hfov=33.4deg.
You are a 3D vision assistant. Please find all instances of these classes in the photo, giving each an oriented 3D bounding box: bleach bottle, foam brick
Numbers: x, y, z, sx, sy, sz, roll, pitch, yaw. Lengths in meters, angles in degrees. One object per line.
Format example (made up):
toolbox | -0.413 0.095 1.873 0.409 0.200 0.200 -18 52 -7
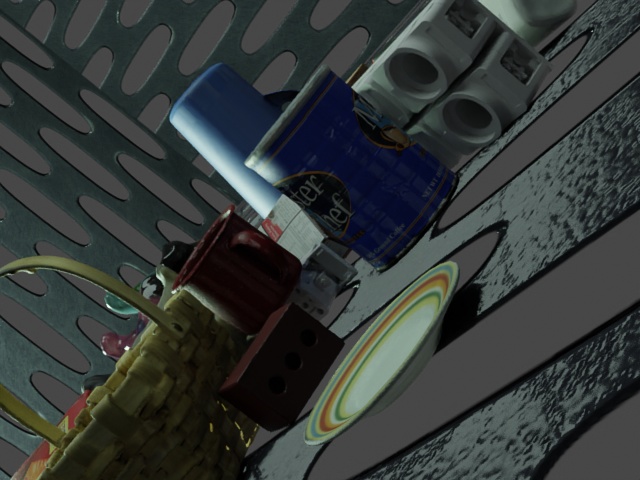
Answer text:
bleach bottle | 0.144 -0.199 1.008 0.068 0.102 0.251 -18 -6 -20
foam brick | -0.028 0.094 0.783 0.078 0.053 0.051 -56 8 -27

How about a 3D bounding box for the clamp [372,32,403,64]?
clamp | 0.134 -0.230 1.130 0.210 0.036 0.164 -29 -4 32

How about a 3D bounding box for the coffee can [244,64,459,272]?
coffee can | 0.025 -0.057 0.857 0.103 0.140 0.103 -50 7 8

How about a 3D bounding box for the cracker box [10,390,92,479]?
cracker box | -0.232 0.261 0.931 0.164 0.072 0.213 -49 23 24

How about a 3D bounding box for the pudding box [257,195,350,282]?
pudding box | -0.031 0.020 1.036 0.114 0.039 0.090 -55 45 17

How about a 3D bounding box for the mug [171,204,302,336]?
mug | -0.064 0.025 0.917 0.117 0.081 0.093 -39 19 55

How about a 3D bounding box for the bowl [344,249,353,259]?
bowl | -0.007 0.001 1.120 0.162 0.055 0.162 -50 6 8

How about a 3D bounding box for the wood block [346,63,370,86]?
wood block | 0.022 -0.136 1.499 0.206 0.090 0.090 -46 8 40

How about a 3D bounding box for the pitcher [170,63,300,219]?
pitcher | -0.072 -0.126 1.417 0.149 0.243 0.145 -48 2 -36
